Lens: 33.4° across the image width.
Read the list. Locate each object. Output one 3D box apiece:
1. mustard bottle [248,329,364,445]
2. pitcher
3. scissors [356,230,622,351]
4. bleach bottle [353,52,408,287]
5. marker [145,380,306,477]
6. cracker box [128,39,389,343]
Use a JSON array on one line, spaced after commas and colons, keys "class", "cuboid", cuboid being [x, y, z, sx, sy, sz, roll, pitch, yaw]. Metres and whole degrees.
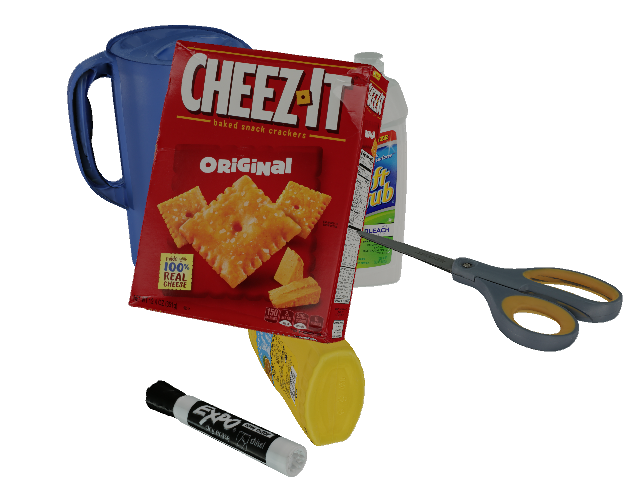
[{"class": "mustard bottle", "cuboid": [-0.023, 0.100, 0.985, 0.058, 0.096, 0.192, -9, 26, -21]}, {"class": "pitcher", "cuboid": [-0.147, -0.081, 1.049, 0.149, 0.243, 0.144, 11, 28, 18]}, {"class": "scissors", "cuboid": [0.102, 0.032, 0.733, 0.202, 0.016, 0.096, 11, 32, 22]}, {"class": "bleach bottle", "cuboid": [0.041, -0.075, 1.142, 0.102, 0.251, 0.068, -3, 25, -5]}, {"class": "marker", "cuboid": [-0.059, 0.108, 0.627, 0.121, 0.020, 0.020, 17, 10, 37]}, {"class": "cracker box", "cuboid": [-0.048, -0.038, 0.835, 0.164, 0.214, 0.072, 10, -1, 14]}]
